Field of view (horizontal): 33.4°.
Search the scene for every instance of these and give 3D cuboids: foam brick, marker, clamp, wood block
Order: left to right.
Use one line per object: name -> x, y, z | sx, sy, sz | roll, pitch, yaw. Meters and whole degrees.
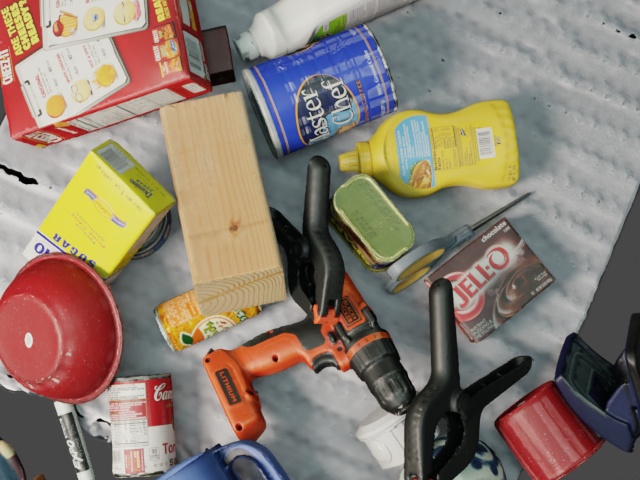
marker -> -0.255, 0.227, 1.133 | 0.020, 0.020, 0.121 | -18, 84, -4
foam brick -> -0.134, -0.196, 1.170 | 0.078, 0.053, 0.051 | -13, 83, -3
wood block -> -0.101, -0.038, 1.104 | 0.090, 0.090, 0.206 | -12, 66, -4
clamp -> -0.007, 0.001, 1.099 | 0.039, 0.120, 0.171 | -3, 55, -32
clamp -> 0.130, 0.154, 1.072 | 0.164, 0.036, 0.209 | 47, 58, -26

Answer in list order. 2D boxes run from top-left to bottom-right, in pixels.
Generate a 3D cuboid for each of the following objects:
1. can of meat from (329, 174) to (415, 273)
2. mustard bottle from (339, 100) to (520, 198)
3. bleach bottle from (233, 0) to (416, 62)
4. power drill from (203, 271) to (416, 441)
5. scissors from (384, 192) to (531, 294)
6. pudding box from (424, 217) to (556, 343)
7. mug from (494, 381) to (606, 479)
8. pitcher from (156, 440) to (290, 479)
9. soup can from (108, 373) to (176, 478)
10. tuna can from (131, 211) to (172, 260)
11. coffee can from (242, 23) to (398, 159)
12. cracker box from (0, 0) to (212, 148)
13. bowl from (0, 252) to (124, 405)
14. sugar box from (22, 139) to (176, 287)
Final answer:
can of meat -> 0.053, -0.018, 1.139 | 0.057, 0.084, 0.102 | -39, 87, -8
mustard bottle -> 0.116, -0.095, 1.163 | 0.191, 0.058, 0.096 | -7, 88, -3
bleach bottle -> 0.023, -0.263, 1.157 | 0.250, 0.102, 0.068 | -27, 79, -6
power drill -> -0.013, 0.137, 1.106 | 0.187, 0.057, 0.184 | -28, 56, -5
scissors -> 0.143, 0.006, 1.166 | 0.201, 0.096, 0.016 | -25, 71, -35
pudding box -> 0.183, 0.044, 1.159 | 0.113, 0.039, 0.090 | -38, 86, -5
mug -> 0.246, 0.197, 1.127 | 0.117, 0.093, 0.081 | -30, 79, -36
pitcher -> -0.077, 0.323, 1.034 | 0.144, 0.149, 0.243 | -32, 82, -36
soup can -> -0.186, 0.193, 1.115 | 0.068, 0.068, 0.102 | -4, 84, -3
tuna can -> -0.205, -0.023, 1.156 | 0.086, 0.034, 0.086 | 0, 84, -2
coffee can -> -0.001, -0.159, 1.144 | 0.140, 0.103, 0.103 | -22, 85, -5
cracker box -> -0.231, -0.206, 1.123 | 0.214, 0.072, 0.164 | -16, 78, 17
bowl -> -0.280, 0.096, 1.090 | 0.162, 0.055, 0.162 | 4, 99, 28
sugar box -> -0.231, -0.012, 1.097 | 0.093, 0.048, 0.176 | 44, 124, 3
